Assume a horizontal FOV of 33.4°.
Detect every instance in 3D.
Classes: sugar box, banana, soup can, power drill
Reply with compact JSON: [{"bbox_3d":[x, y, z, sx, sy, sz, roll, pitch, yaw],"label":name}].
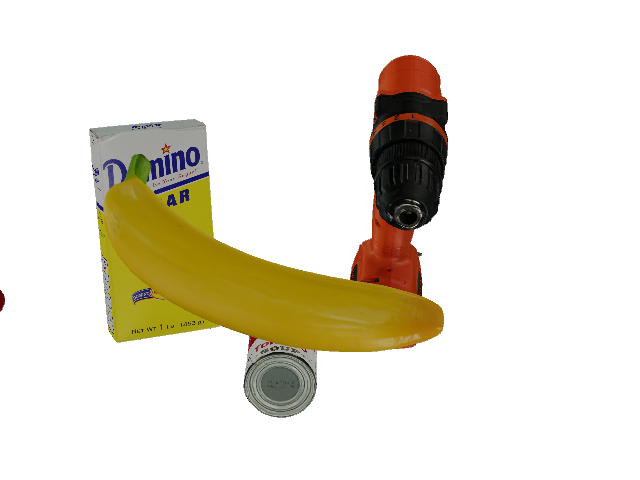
[{"bbox_3d":[-0.138,-0.009,0.894,0.093,0.176,0.048,-8,17,-19],"label":"sugar box"},{"bbox_3d":[-0.039,0.012,0.517,0.198,0.069,0.037,28,-31,22],"label":"banana"},{"bbox_3d":[-0.037,0.114,1.008,0.068,0.068,0.102,0,21,0],"label":"soup can"},{"bbox_3d":[0.056,-0.015,0.760,0.057,0.188,0.184,8,37,2],"label":"power drill"}]

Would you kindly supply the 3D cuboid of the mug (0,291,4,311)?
[{"bbox_3d":[-0.238,0.077,0.621,0.093,0.081,0.117,12,22,19],"label":"mug"}]
